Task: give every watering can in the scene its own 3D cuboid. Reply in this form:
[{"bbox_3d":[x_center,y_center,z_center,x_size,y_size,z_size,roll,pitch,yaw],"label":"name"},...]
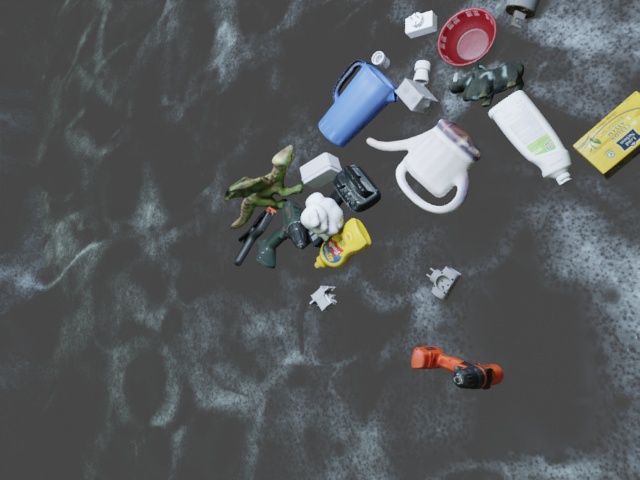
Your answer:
[{"bbox_3d":[0.282,-0.230,1.382,0.222,0.103,0.353,-48,59,18],"label":"watering can"}]

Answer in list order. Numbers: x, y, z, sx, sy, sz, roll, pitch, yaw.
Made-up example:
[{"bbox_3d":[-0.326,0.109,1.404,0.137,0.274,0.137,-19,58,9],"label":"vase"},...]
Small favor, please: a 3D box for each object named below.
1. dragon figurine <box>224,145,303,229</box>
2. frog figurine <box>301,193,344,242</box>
[{"bbox_3d":[-0.212,-0.153,1.642,0.405,0.242,0.124,-39,67,21],"label":"dragon figurine"},{"bbox_3d":[0.004,-0.074,1.468,0.123,0.157,0.139,-19,73,0],"label":"frog figurine"}]
